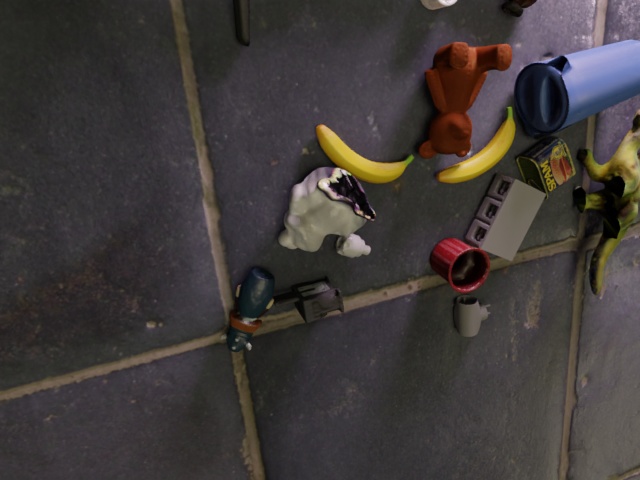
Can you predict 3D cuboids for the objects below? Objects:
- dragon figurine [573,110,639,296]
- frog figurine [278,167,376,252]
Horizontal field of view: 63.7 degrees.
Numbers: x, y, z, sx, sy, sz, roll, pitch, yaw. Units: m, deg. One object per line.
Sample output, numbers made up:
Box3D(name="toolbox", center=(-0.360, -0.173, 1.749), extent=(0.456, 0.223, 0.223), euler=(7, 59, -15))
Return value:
Box3D(name="dragon figurine", center=(0.672, -0.096, 1.113), extent=(0.244, 0.123, 0.403), euler=(-16, 114, -24))
Box3D(name="frog figurine", center=(0.003, -0.045, 0.891), extent=(0.136, 0.125, 0.157), euler=(19, 137, -33))
